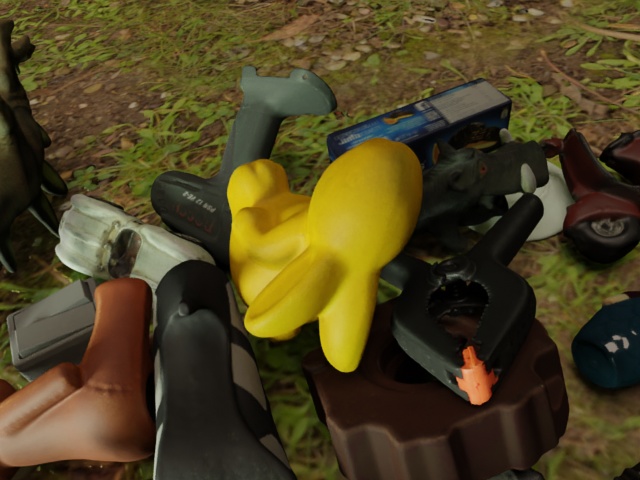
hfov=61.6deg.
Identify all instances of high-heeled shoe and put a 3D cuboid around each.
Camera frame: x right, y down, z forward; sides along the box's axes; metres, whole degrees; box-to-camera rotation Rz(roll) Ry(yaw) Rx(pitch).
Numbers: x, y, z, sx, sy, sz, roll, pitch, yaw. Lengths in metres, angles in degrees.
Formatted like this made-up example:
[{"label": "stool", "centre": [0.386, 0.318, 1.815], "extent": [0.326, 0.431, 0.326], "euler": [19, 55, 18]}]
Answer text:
[{"label": "high-heeled shoe", "centre": [-0.070, 0.134, 0.389], "extent": [0.086, 0.145, 0.248], "euler": [-13, 86, -9]}]

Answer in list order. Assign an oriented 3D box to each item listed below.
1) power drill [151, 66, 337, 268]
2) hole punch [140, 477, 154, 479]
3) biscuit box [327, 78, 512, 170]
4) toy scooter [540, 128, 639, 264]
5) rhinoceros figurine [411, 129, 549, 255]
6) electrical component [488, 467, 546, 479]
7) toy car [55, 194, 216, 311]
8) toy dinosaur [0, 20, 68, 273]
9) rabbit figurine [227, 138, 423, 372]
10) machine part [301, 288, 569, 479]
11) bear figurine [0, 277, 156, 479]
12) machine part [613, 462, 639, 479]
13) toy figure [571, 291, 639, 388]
[{"label": "power drill", "centre": [-0.055, -0.068, 0.547], "extent": [0.232, 0.086, 0.207], "euler": [16, 83, 31]}, {"label": "hole punch", "centre": [-0.137, 0.221, 0.333], "extent": [0.116, 0.092, 0.142], "euler": [8, 38, -26]}, {"label": "biscuit box", "centre": [0.109, -0.109, 0.593], "extent": [0.203, 0.062, 0.059], "euler": [-22, 49, -10]}, {"label": "toy scooter", "centre": [0.291, -0.065, 0.508], "extent": [0.184, 0.075, 0.135], "euler": [-24, 57, -8]}, {"label": "rhinoceros figurine", "centre": [0.110, -0.043, 0.498], "extent": [0.190, 0.112, 0.073], "euler": [-14, 46, 11]}, {"label": "electrical component", "centre": [0.113, 0.181, 0.339], "extent": [0.075, 0.047, 0.119], "euler": [-18, 46, -5]}, {"label": "toy car", "centre": [-0.186, 0.012, 0.520], "extent": [0.202, 0.056, 0.073], "euler": [21, 94, 26]}, {"label": "toy dinosaur", "centre": [-0.336, -0.077, 0.551], "extent": [0.105, 0.198, 0.472], "euler": [-12, 47, -2]}, {"label": "rabbit figurine", "centre": [-0.001, -0.001, 0.368], "extent": [0.122, 0.173, 0.162], "euler": [29, 55, -21]}, {"label": "machine part", "centre": [0.075, 0.094, 0.377], "extent": [0.179, 0.056, 0.179], "euler": [-14, 23, 6]}, {"label": "bear figurine", "centre": [-0.211, 0.124, 0.406], "extent": [0.196, 0.120, 0.132], "euler": [-13, 43, 5]}, {"label": "machine part", "centre": [0.263, 0.139, 0.338], "extent": [0.139, 0.039, 0.084], "euler": [-25, 11, -15]}, {"label": "toy figure", "centre": [0.266, 0.059, 0.415], "extent": [0.154, 0.064, 0.058], "euler": [-23, 11, -17]}]
